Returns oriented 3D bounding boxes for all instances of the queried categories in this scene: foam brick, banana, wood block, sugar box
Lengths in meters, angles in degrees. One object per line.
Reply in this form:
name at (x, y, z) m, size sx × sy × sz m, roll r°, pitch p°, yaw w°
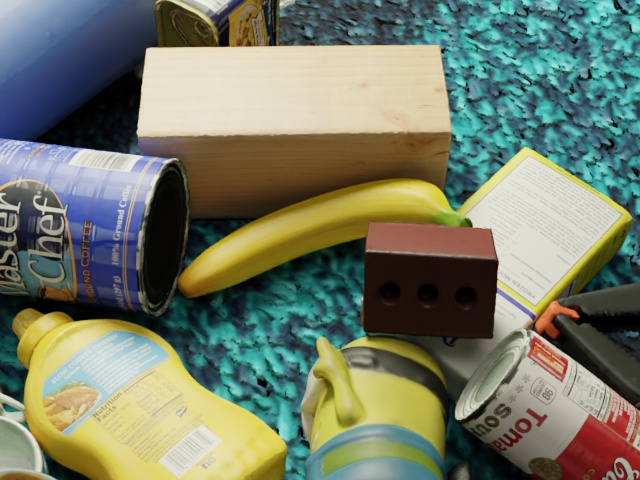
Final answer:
foam brick at (0.064, 0.023, 0.633) m, size 0.078 × 0.053 × 0.051 m, roll 2°, pitch 22°, yaw 5°
banana at (0.001, -0.007, 0.711) m, size 0.198 × 0.037 × 0.069 m, roll -15°, pitch 19°, yaw 11°
wood block at (-0.018, -0.076, 0.751) m, size 0.206 × 0.091 × 0.090 m, roll -1°, pitch 52°, yaw -1°
sugar box at (0.117, 0.022, 0.705) m, size 0.093 × 0.048 × 0.176 m, roll 37°, pitch 64°, yaw 25°

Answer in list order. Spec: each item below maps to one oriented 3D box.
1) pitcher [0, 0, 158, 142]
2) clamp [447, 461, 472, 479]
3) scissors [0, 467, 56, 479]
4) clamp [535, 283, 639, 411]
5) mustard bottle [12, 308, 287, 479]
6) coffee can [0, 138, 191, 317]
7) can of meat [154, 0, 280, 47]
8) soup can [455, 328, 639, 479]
pitcher at (-0.221, -0.154, 0.784) m, size 0.149 × 0.145 × 0.242 m, roll 31°, pitch 61°, yaw 23°
clamp at (0.081, 0.199, 0.570) m, size 0.120 × 0.039 × 0.171 m, roll 29°, pitch 59°, yaw 37°
scissors at (-0.211, 0.130, 0.568) m, size 0.202 × 0.016 × 0.096 m, roll 26°, pitch 56°, yaw 19°
clamp at (0.238, 0.072, 0.655) m, size 0.210 × 0.036 × 0.164 m, roll 23°, pitch 52°, yaw 3°
mustard bottle at (-0.117, 0.101, 0.633) m, size 0.192 × 0.058 × 0.096 m, roll 36°, pitch 56°, yaw 24°
coffee can at (-0.165, -0.010, 0.689) m, size 0.140 × 0.103 × 0.102 m, roll 7°, pitch 52°, yaw 8°
can of meat at (-0.074, -0.157, 0.808) m, size 0.057 × 0.102 × 0.083 m, roll 29°, pitch 55°, yaw 20°
soup can at (0.136, 0.105, 0.602) m, size 0.102 × 0.069 × 0.068 m, roll 37°, pitch 57°, yaw -2°
